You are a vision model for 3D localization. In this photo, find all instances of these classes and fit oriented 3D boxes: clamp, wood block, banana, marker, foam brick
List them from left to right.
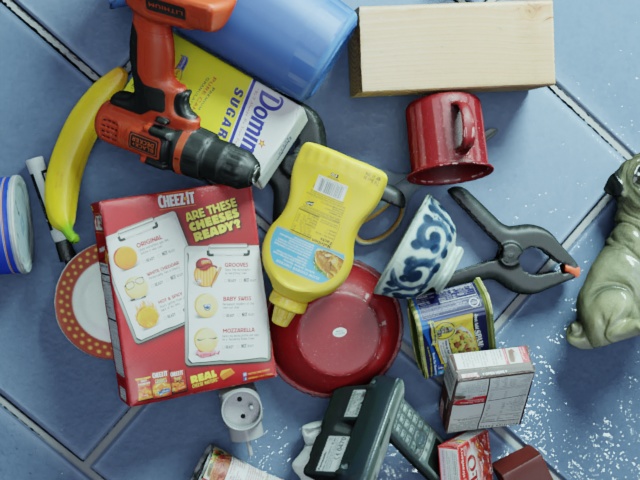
[{"bbox_3d":[-0.288,-0.030,1.149,0.020,0.020,0.121,-18,95,-5],"label":"marker"},{"bbox_3d":[-0.252,-0.090,1.128,0.070,0.037,0.198,7,77,26],"label":"banana"},{"bbox_3d":[-0.014,-0.083,1.159,0.164,0.036,0.210,-24,92,6],"label":"clamp"},{"bbox_3d":[0.138,-0.204,1.147,0.206,0.090,0.091,-4,94,-6],"label":"wood block"},{"bbox_3d":[0.206,0.005,1.194,0.171,0.039,0.120,5,98,-4],"label":"clamp"},{"bbox_3d":[0.237,0.281,1.209,0.053,0.051,0.078,-27,96,-3],"label":"foam brick"}]

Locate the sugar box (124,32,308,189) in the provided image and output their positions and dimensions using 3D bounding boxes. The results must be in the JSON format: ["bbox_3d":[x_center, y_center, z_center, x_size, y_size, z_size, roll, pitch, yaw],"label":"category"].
[{"bbox_3d":[-0.111,-0.138,1.118,0.176,0.048,0.093,30,81,13],"label":"sugar box"}]

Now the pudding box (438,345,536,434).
[{"bbox_3d":[0.182,0.166,1.171,0.090,0.113,0.039,-6,51,-7],"label":"pudding box"}]

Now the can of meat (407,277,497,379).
[{"bbox_3d":[0.144,0.100,1.171,0.084,0.057,0.102,-14,125,-3],"label":"can of meat"}]

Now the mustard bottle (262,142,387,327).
[{"bbox_3d":[-0.007,0.001,1.118,0.096,0.058,0.192,23,97,8],"label":"mustard bottle"}]

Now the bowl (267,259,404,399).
[{"bbox_3d":[0.018,0.100,1.172,0.162,0.055,0.162,0,94,-6],"label":"bowl"}]

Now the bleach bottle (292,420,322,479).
[{"bbox_3d":[0.015,0.327,1.184,0.102,0.068,0.251,-14,93,-7],"label":"bleach bottle"}]

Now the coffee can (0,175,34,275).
[{"bbox_3d":[-0.375,-0.010,1.100,0.140,0.103,0.103,-5,94,-5],"label":"coffee can"}]

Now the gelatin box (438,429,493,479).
[{"bbox_3d":[0.164,0.263,1.189,0.030,0.073,0.089,-3,95,37],"label":"gelatin box"}]

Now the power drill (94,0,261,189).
[{"bbox_3d":[-0.131,-0.151,1.033,0.184,0.057,0.188,20,120,15],"label":"power drill"}]

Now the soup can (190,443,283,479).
[{"bbox_3d":[-0.089,0.275,1.166,0.102,0.068,0.068,27,91,-8],"label":"soup can"}]

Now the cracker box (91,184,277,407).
[{"bbox_3d":[-0.144,0.054,1.129,0.164,0.072,0.214,-9,94,-22],"label":"cracker box"}]

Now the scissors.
[{"bbox_3d":[0.097,-0.081,1.188,0.096,0.016,0.202,43,88,-7],"label":"scissors"}]

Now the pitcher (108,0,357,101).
[{"bbox_3d":[-0.081,-0.258,1.088,0.243,0.144,0.149,33,121,-1],"label":"pitcher"}]

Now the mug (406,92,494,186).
[{"bbox_3d":[0.137,-0.111,1.130,0.093,0.117,0.081,-3,79,-10],"label":"mug"}]
